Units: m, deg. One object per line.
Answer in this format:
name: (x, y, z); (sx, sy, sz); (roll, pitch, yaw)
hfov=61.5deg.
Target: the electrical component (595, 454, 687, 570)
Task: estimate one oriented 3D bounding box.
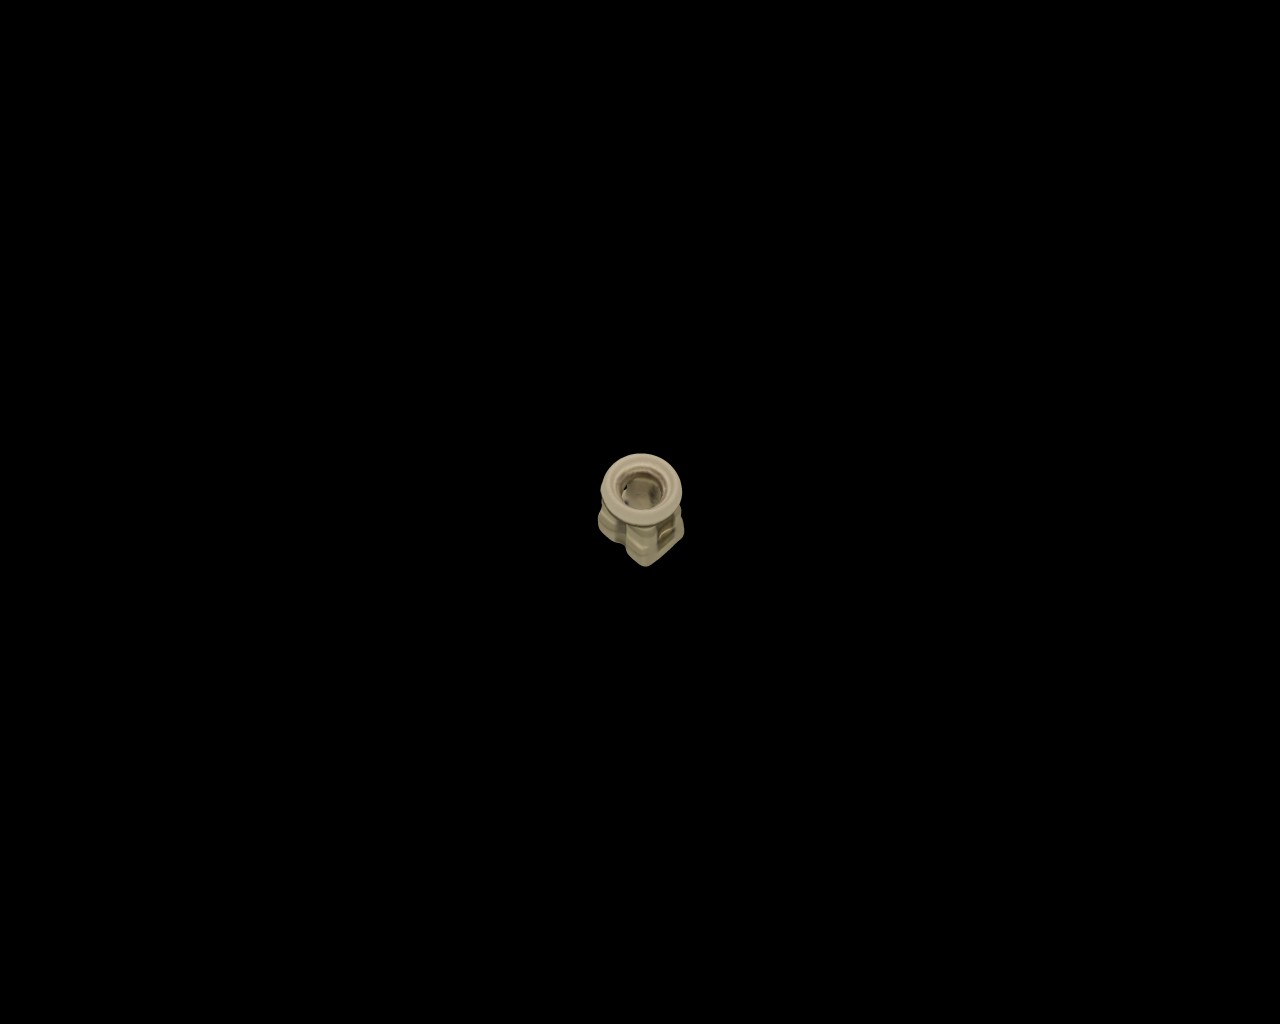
electrical component: (0.001, -0.003, 0.650); (0.066, 0.048, 0.055); (39, -24, 22)
